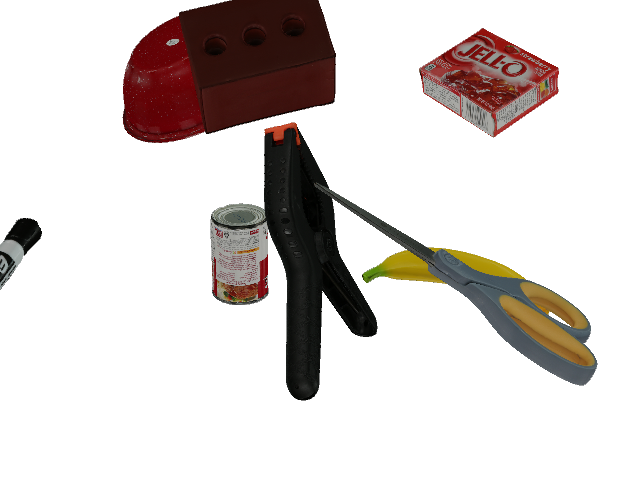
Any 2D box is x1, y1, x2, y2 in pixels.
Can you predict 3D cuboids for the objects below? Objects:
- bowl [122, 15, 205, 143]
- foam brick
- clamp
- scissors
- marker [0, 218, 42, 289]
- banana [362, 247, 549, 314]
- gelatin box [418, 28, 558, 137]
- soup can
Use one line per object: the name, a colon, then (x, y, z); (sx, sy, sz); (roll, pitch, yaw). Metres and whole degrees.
bowl: (-0.121, -0.162, 0.977); (0.162, 0.162, 0.055); (0, -44, 32)
foam brick: (-0.035, -0.102, 0.596); (0.078, 0.053, 0.051); (-15, -21, -5)
clamp: (-0.004, 0.009, 0.868); (0.036, 0.210, 0.164); (-10, 3, 22)
scissors: (0.093, 0.018, 0.670); (0.202, 0.016, 0.096); (40, 26, 20)
marker: (-0.204, 0.024, 0.657); (0.020, 0.020, 0.121); (0, 36, 17)
banana: (0.146, 0.041, 1.109); (0.198, 0.037, 0.069); (9, 49, 24)
gelatin box: (0.136, -0.131, 0.867); (0.073, 0.030, 0.089); (-34, 49, -18)
soup can: (-0.095, 0.016, 1.257); (0.068, 0.102, 0.068); (1, 25, -1)
